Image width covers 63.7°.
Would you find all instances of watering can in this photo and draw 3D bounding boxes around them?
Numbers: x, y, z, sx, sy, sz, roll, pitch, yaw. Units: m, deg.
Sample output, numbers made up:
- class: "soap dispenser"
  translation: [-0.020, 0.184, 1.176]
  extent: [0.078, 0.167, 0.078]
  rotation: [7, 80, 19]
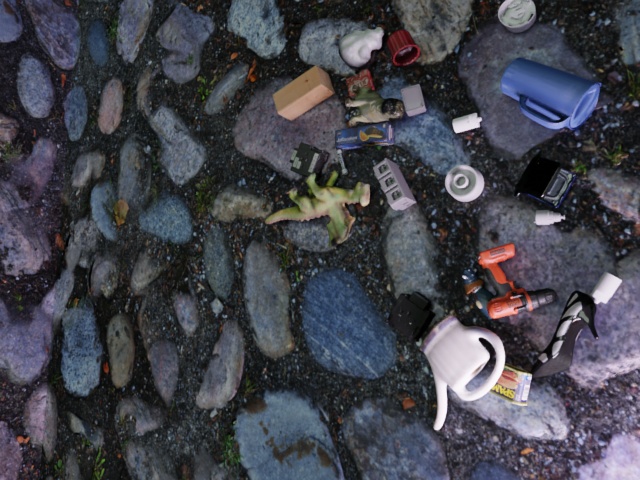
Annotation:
- class: "watering can"
  translation: [0.367, 0.361, 1.457]
  extent: [0.228, 0.104, 0.342]
  rotation: [51, 122, 32]

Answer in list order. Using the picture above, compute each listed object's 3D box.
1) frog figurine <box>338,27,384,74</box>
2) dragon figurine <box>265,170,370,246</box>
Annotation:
- class: "frog figurine"
  translation: [0.146, -0.673, 1.775]
  extent: [0.157, 0.121, 0.140]
  rotation: [-32, 47, 37]
- class: "dragon figurine"
  translation: [0.005, -0.089, 1.776]
  extent: [0.405, 0.122, 0.246]
  rotation: [-38, 72, 24]
